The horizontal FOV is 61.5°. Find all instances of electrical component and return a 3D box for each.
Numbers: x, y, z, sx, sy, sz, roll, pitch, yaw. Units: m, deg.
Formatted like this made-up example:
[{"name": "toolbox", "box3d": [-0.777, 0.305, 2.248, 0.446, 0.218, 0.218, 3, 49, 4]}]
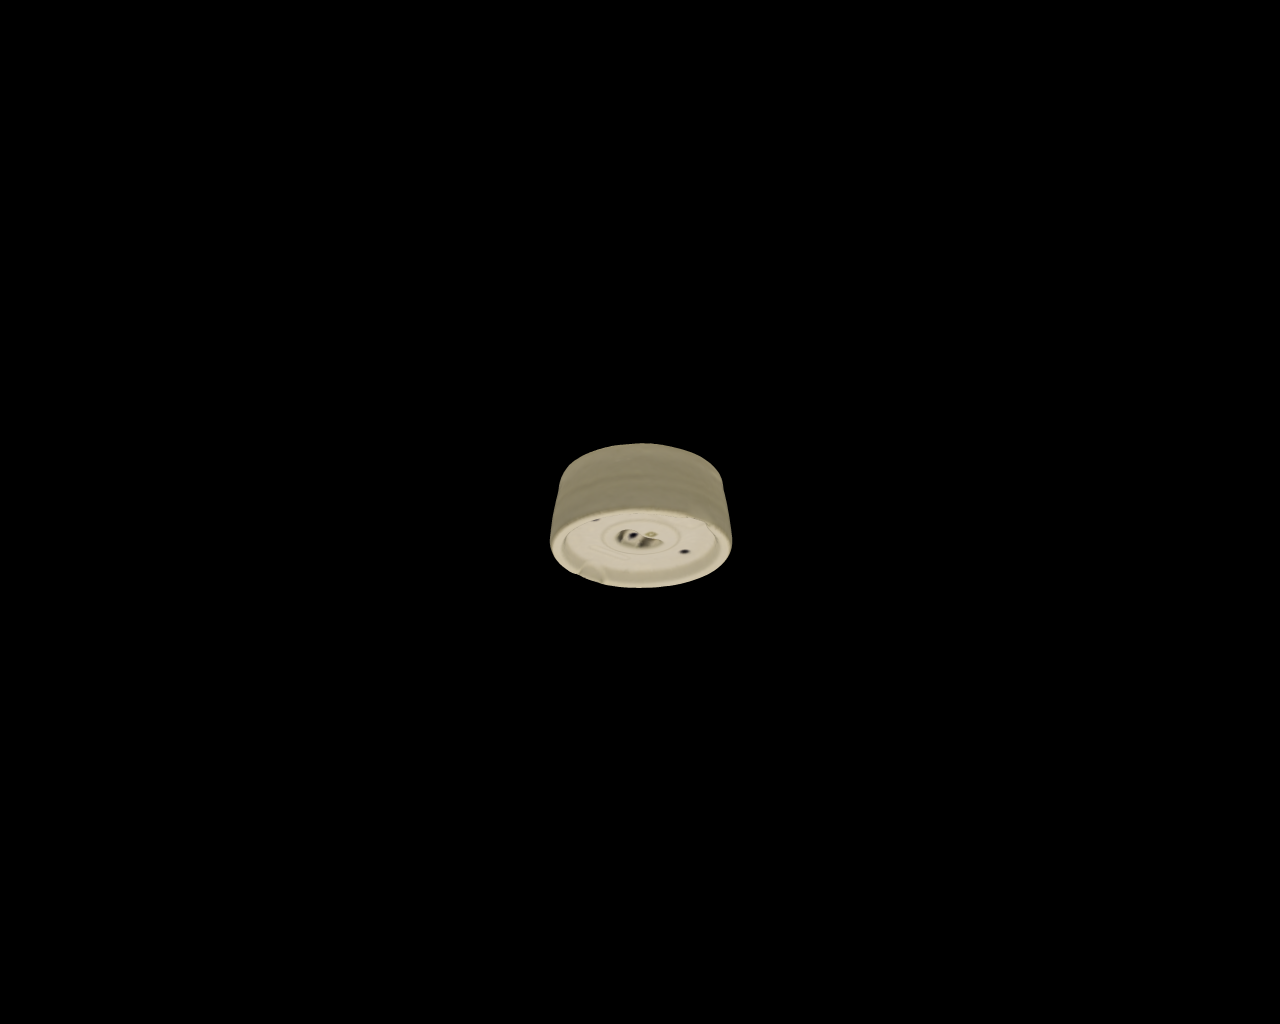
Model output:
[{"name": "electrical component", "box3d": [0.001, -0.003, 0.650, 0.108, 0.060, 0.108, 0, -28, 0]}]
